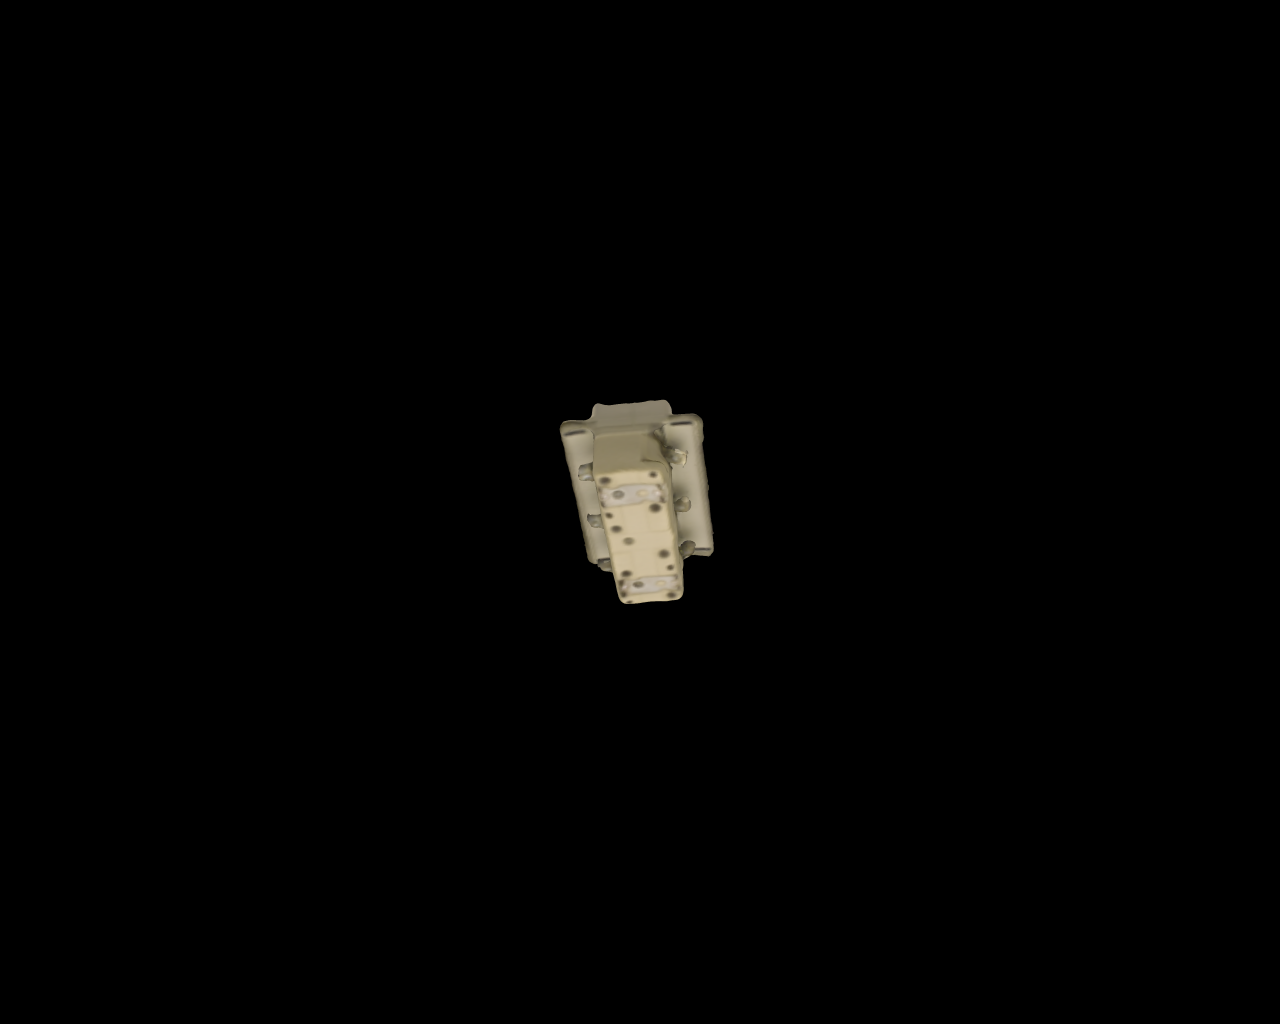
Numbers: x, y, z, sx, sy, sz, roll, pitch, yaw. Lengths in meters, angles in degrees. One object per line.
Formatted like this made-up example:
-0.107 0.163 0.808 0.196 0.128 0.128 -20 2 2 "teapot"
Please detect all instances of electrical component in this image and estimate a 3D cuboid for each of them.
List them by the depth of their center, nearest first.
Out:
0.001 -0.003 0.650 0.079 0.063 0.121 -4 -43 4 "electrical component"
